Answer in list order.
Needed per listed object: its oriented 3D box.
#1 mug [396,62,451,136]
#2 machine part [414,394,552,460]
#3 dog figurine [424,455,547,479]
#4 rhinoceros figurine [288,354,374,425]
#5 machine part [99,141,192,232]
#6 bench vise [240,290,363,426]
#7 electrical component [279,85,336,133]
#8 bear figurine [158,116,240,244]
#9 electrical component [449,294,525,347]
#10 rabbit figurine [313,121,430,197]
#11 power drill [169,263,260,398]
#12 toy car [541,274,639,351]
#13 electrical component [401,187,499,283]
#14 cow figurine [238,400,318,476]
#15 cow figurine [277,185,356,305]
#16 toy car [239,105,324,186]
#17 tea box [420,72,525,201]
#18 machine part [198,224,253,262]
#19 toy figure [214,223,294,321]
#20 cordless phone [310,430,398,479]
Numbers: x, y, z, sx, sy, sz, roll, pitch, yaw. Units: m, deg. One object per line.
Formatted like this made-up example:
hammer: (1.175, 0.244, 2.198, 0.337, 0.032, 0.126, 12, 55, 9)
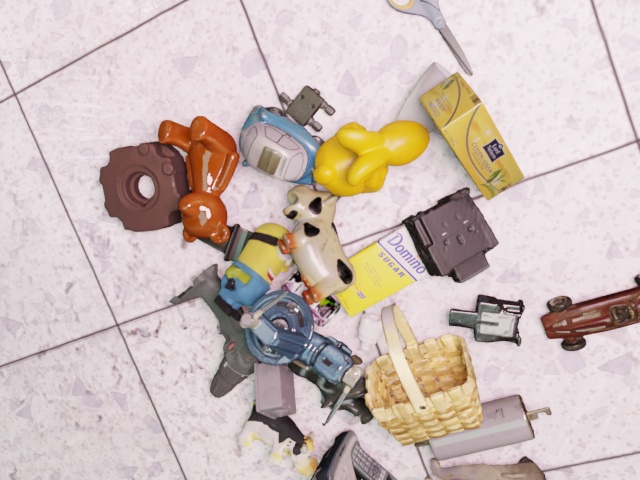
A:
mug: (0.181, -0.204, 0.845, 0.109, 0.081, 0.107, 41, 119, -10)
machine part: (0.273, 0.322, 0.924, 0.243, 0.079, 0.079, -21, 96, 18)
dog figurine: (0.283, 0.439, 0.902, 0.191, 0.172, 0.121, -14, 108, 24)
rhinoceros figurine: (0.025, 0.257, 0.975, 0.190, 0.073, 0.112, 37, 106, 5)
machine part: (-0.326, -0.097, 1.000, 0.180, 0.056, 0.179, 3, 103, 14)
bench vise: (-0.043, 0.157, 0.833, 0.129, 0.240, 0.224, -46, 63, 1)
electrical component: (-0.023, -0.230, 0.914, 0.094, 0.021, 0.063, 41, 108, 4)
bear figurine: (-0.210, -0.095, 0.918, 0.120, 0.132, 0.195, 6, 81, 35)
electrical component: (0.277, 0.133, 0.899, 0.119, 0.048, 0.074, 2, 101, 14)
rabbit figurine: (0.078, -0.139, 0.824, 0.173, 0.162, 0.121, -14, 90, 33)
power drill: (-0.184, 0.163, 1.005, 0.232, 0.086, 0.207, -42, 85, 16)
toy car: (0.459, 0.116, 0.849, 0.202, 0.053, 0.089, -19, 100, 15)
electrical component: (0.214, -0.001, 0.862, 0.115, 0.058, 0.134, -30, 92, -8)
cow figurine: (-0.067, 0.374, 1.028, 0.167, 0.068, 0.098, 27, 101, 6)
cow figurine: (-0.002, -0.003, 0.891, 0.127, 0.085, 0.195, -22, 82, -22)
toy car: (-0.072, -0.145, 0.894, 0.162, 0.103, 0.109, 32, 122, 5)
tea box: (0.224, -0.149, 0.787, 0.068, 0.098, 0.169, -32, 130, 17)
machine part: (-0.189, -0.007, 0.993, 0.139, 0.039, 0.084, 26, 111, 6)
toy figure: (-0.114, 0.049, 0.931, 0.089, 0.082, 0.180, 40, 78, 3)
cordless phone: (0.078, 0.448, 0.961, 0.184, 0.146, 0.088, 37, 116, 7)
